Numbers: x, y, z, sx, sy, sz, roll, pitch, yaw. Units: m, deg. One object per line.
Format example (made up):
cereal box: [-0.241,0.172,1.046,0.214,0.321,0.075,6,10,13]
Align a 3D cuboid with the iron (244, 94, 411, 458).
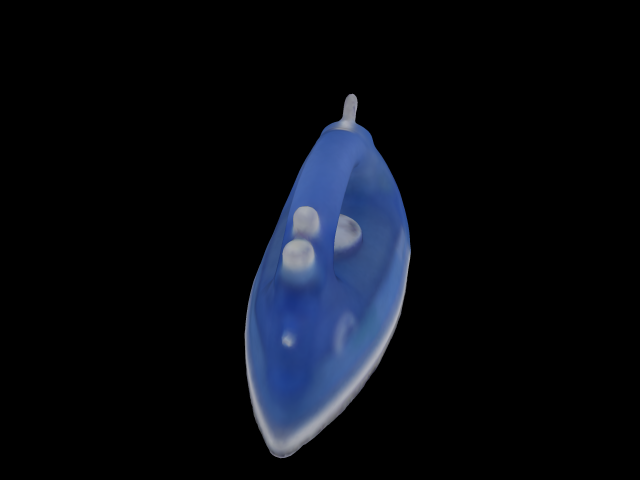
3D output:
iron: [0.004,0.001,0.400,0.118,0.141,0.258,6,32,9]
